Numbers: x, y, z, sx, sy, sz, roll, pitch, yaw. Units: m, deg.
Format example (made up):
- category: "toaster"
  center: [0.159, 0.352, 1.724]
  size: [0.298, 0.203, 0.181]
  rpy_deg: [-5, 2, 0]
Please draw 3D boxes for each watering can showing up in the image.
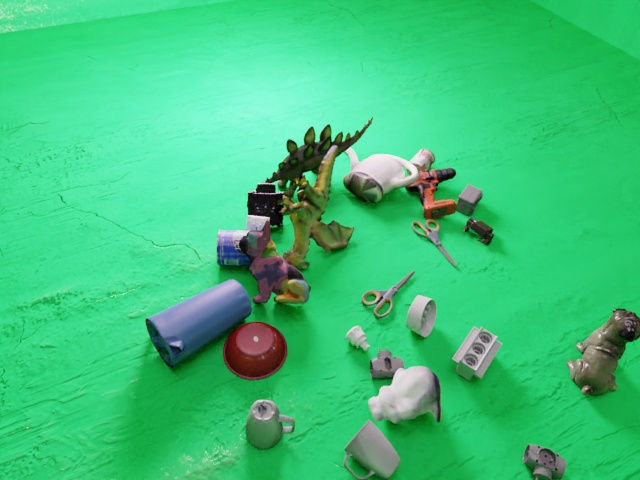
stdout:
- category: "watering can"
  center: [0.160, -0.234, 1.749]
  size: [0.350, 0.101, 0.228]
  rpy_deg: [23, 48, 34]

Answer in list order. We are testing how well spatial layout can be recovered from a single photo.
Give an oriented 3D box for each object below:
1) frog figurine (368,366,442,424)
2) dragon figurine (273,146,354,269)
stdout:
- category: "frog figurine"
  center: [0.190, 0.349, 1.169]
  size: [0.159, 0.120, 0.140]
  rpy_deg: [2, 32, -1]
- category: "dragon figurine"
  center: [0.005, -0.077, 1.538]
  size: [0.240, 0.121, 0.417]
  rpy_deg: [49, 63, -17]
